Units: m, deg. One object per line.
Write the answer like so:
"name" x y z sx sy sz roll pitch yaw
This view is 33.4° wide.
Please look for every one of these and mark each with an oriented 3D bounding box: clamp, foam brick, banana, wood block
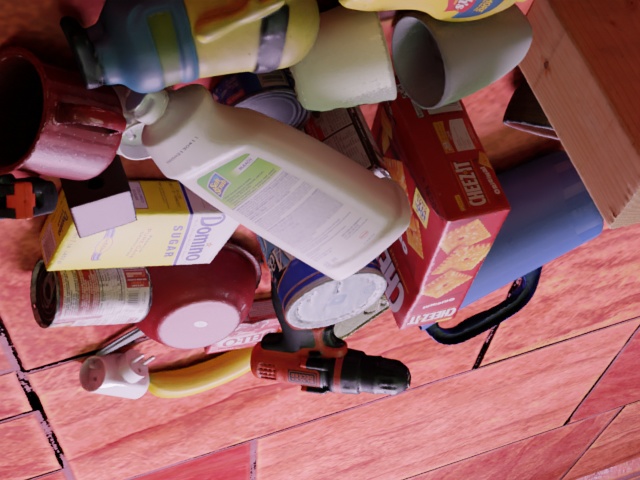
"clamp" -0.263 -0.033 0.832 0.120 0.039 0.172 -11 -174 -20
"foam brick" -0.188 -0.051 0.885 0.053 0.078 0.051 -18 152 -12
"banana" -0.138 0.164 1.366 0.197 0.037 0.069 -18 154 -8
"wood block" 0.260 -0.124 0.937 0.090 0.206 0.091 -12 152 -20

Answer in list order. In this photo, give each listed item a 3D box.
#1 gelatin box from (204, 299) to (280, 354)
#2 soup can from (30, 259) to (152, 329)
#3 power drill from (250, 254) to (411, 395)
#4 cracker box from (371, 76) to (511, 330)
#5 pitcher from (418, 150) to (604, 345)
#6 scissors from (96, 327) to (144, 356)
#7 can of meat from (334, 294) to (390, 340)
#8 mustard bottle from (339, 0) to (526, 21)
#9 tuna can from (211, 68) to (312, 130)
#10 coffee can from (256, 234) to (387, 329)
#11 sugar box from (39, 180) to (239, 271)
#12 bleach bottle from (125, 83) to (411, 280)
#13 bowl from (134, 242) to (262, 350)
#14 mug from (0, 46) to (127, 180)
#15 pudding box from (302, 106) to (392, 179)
"gelatin box" -0.093 0.105 1.297 0.089 0.030 0.073 -6 150 -27
"soup can" -0.226 0.051 1.057 0.102 0.068 0.069 -1 146 -36
"power drill" 0.009 0.087 1.164 0.184 0.057 0.188 5 119 13
"cracker box" 0.097 -0.034 1.033 0.072 0.164 0.214 -11 151 -16
"pitcher" 0.193 0.004 1.205 0.243 0.145 0.149 -25 153 -1
"scissors" -0.161 0.090 1.231 0.202 0.016 0.096 -38 145 28
"can of meat" 0.028 0.056 1.236 0.102 0.084 0.057 -37 149 28
"mustard bottle" 0.105 -0.213 0.823 0.191 0.058 0.096 -1 141 -36
"tuna can" -0.053 -0.114 0.917 0.086 0.034 0.086 -17 153 -9
"coffee can" -0.007 0.001 1.045 0.102 0.140 0.103 -17 153 -9
"sugar box" -0.166 -0.014 1.006 0.175 0.048 0.093 0 146 -35
"bleach bottle" -0.044 -0.059 0.862 0.103 0.068 0.250 -41 129 22
"bowl" -0.136 0.070 1.148 0.162 0.055 0.162 -12 145 -9
"mug" -0.192 -0.089 0.786 0.117 0.093 0.081 1 175 37
"pudding box" -0.002 -0.068 0.978 0.114 0.090 0.039 -32 151 19
